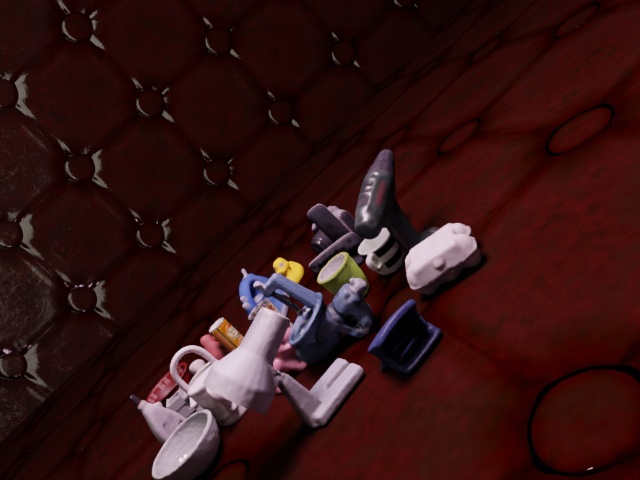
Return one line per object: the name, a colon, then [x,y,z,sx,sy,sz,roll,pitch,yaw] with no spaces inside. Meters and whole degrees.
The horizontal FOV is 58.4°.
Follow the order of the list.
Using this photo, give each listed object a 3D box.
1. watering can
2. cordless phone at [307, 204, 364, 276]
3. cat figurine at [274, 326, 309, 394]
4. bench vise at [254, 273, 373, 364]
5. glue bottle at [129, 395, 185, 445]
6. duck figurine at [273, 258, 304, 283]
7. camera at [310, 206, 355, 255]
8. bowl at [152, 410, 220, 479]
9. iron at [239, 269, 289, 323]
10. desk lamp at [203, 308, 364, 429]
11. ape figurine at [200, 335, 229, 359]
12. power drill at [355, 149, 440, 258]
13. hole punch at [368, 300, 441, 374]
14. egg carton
watering can: [-0.252,0.315,1.271,0.172,0.194,0.101,-20,28,53]
cordless phone: [0.013,0.005,1.445,0.147,0.185,0.094,-40,17,11]
cat figurine: [-0.088,0.239,1.215,0.128,0.118,0.067,-46,17,-9]
bench vise: [-0.012,0.123,1.148,0.207,0.220,0.121,-42,17,2]
glue bottle: [-0.380,0.420,1.345,0.037,0.173,0.078,-30,21,37]
duck figurine: [-0.099,0.087,1.676,0.077,0.086,0.104,-35,18,24]
camera: [0.019,-0.023,1.653,0.137,0.101,0.142,-51,18,-26]
bowl: [-0.264,0.443,1.194,0.167,0.075,0.167,-39,17,15]
iron: [-0.168,0.168,1.536,0.118,0.141,0.258,-40,17,9]
desk lamp: [-0.069,0.236,1.009,0.203,0.214,0.117,-48,18,-18]
ape figurine: [-0.291,0.298,1.588,0.077,0.092,0.076,-35,18,25]
power drill: [0.162,-0.059,1.219,0.075,0.209,0.230,-27,23,43]
hole punch: [0.128,0.159,0.964,0.109,0.091,0.101,-48,17,-17]
egg carton: [0.228,0.035,1.078,0.150,0.069,0.107,-37,17,19]
